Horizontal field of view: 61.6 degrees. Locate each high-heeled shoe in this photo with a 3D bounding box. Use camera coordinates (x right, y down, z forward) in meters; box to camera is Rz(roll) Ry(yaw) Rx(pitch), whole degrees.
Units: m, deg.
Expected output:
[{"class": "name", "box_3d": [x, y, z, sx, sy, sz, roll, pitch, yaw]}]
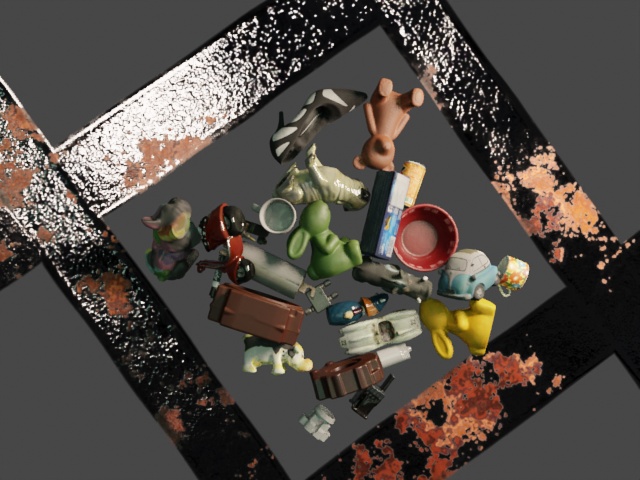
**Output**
[{"class": "high-heeled shoe", "box_3d": [-0.003, -0.265, 1.264, 0.249, 0.086, 0.145, -12, 68, 15]}]

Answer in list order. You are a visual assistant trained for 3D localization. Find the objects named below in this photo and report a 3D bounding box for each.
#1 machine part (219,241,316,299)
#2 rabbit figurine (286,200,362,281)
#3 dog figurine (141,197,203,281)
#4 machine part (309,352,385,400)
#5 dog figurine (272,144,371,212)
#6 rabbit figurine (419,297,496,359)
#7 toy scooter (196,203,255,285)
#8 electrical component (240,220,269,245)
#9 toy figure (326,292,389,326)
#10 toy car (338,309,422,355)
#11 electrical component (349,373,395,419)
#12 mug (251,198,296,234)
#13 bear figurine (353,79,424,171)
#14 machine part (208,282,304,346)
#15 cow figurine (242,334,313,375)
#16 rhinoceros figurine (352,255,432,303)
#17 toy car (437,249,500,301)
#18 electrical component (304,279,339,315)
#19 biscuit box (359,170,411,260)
[{"class": "machine part", "box_3d": [-0.121, 0.070, 1.266, 0.243, 0.079, 0.079, 25, 88, -2]}, {"class": "rabbit figurine", "box_3d": [-0.003, -0.004, 1.243, 0.159, 0.121, 0.170, -22, 101, 1]}, {"class": "dog figurine", "box_3d": [-0.336, 0.002, 1.187, 0.108, 0.219, 0.191, 27, 87, 1]}, {"class": "machine part", "box_3d": [0.060, 0.307, 1.224, 0.179, 0.179, 0.056, -17, 87, -3]}, {"class": "dog figurine", "box_3d": [0.005, -0.106, 1.273, 0.190, 0.121, 0.172, 41, 121, -18]}, {"class": "rabbit figurine", "box_3d": [0.317, 0.198, 1.281, 0.173, 0.122, 0.162, 17, 97, 12]}, {"class": "toy scooter", "box_3d": [-0.225, 0.015, 1.197, 0.135, 0.075, 0.183, -11, 94, 20]}, {"class": "electrical component", "box_3d": [-0.163, -0.020, 1.259, 0.078, 0.102, 0.045, 16, 87, 24]}, {"class": "toy figure", "box_3d": [0.091, 0.163, 1.281, 0.154, 0.064, 0.057, -14, 130, -6]}, {"class": "toy car", "box_3d": [0.143, 0.219, 1.284, 0.202, 0.056, 0.073, -15, 90, -3]}, {"class": "electrical component", "box_3d": [0.124, 0.357, 1.271, 0.048, 0.075, 0.119, 37, 91, -2]}, {"class": "mug", "box_3d": [-0.105, -0.053, 1.254, 0.110, 0.107, 0.080, 16, 86, 6]}, {"class": "bear figurine", "box_3d": [0.153, -0.257, 1.262, 0.120, 0.132, 0.195, 15, 82, -14]}, {"class": "machine part", "box_3d": [-0.139, 0.161, 1.200, 0.201, 0.201, 0.087, 16, 86, -2]}, {"class": "cow figurine", "box_3d": [-0.100, 0.266, 1.269, 0.167, 0.068, 0.098, 2, 83, -4]}, {"class": "rhinoceros figurine", "box_3d": [0.170, 0.089, 1.262, 0.190, 0.112, 0.073, 20, 86, 6]}, {"class": "toy car", "box_3d": [0.346, 0.073, 1.247, 0.161, 0.109, 0.102, -23, 110, -35]}, {"class": "electrical component", "box_3d": [-0.005, 0.140, 1.296, 0.094, 0.021, 0.063, -33, 90, -2]}, {"class": "biscuit box", "box_3d": [0.149, -0.057, 1.251, 0.059, 0.063, 0.202, 15, 89, -40]}]
